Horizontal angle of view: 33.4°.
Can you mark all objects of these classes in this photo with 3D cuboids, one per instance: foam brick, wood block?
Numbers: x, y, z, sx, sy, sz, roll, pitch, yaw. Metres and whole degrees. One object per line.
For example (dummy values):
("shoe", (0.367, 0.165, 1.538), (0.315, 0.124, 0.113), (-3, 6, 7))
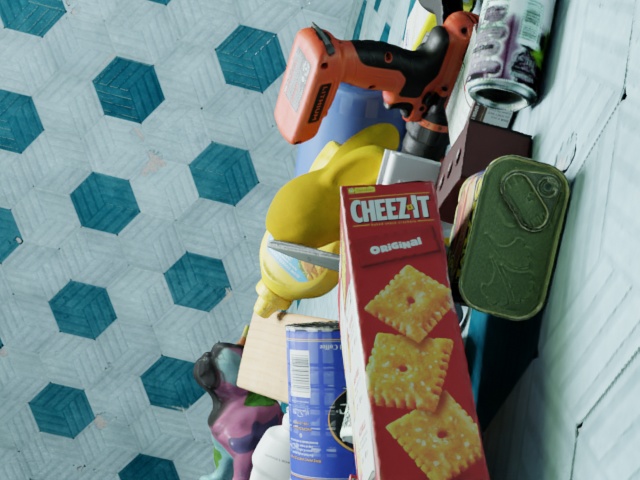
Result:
("foam brick", (0.122, -0.048, 0.813), (0.078, 0.051, 0.053), (114, 168, -64))
("wood block", (0.001, 0.127, 1.090), (0.206, 0.090, 0.090), (0, 75, 65))

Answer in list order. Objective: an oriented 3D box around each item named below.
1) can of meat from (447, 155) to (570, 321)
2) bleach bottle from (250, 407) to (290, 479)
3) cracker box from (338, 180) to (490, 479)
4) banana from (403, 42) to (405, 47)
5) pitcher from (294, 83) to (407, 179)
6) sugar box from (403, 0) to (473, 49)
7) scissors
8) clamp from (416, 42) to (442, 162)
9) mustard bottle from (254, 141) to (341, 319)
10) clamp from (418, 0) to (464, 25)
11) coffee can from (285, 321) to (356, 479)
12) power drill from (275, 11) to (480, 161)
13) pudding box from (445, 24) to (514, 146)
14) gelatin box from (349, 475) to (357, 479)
("can of meat", (0.120, 0.000, 0.710), (0.084, 0.057, 0.102), (156, 127, -86))
("bleach bottle", (-0.030, 0.296, 1.115), (0.068, 0.103, 0.251), (-36, -44, -71))
("cracker box", (0.056, 0.093, 0.706), (0.164, 0.072, 0.213), (90, 175, -59))
("banana", (0.118, -0.205, 1.348), (0.069, 0.037, 0.197), (66, -145, -69))
("pitcher", (0.036, -0.091, 1.187), (0.149, 0.144, 0.243), (51, 147, 43))
("sugar box", (0.136, -0.262, 1.236), (0.176, 0.048, 0.093), (110, 171, -68))
("scissors", (0.036, 0.011, 0.900), (0.016, 0.202, 0.096), (-34, -37, -43))
("clamp", (0.115, -0.142, 1.173), (0.171, 0.039, 0.120), (-99, 11, -62))
("mustard bottle", (-0.007, 0.001, 1.080), (0.192, 0.096, 0.058), (-54, -29, 13))
("clamp", (0.136, -0.264, 1.070), (0.165, 0.036, 0.210), (113, 152, -45))
("coffee can", (0.022, 0.142, 0.927), (0.103, 0.102, 0.140), (163, 105, -84))
("power drill", (0.056, -0.130, 0.995), (0.057, 0.187, 0.185), (58, 142, 42))
("pudding box", (0.139, -0.122, 0.908), (0.113, 0.039, 0.090), (-81, 6, -60))
("gelatin box", (0.051, 0.219, 0.772), (0.089, 0.073, 0.030), (-83, 6, -48))
